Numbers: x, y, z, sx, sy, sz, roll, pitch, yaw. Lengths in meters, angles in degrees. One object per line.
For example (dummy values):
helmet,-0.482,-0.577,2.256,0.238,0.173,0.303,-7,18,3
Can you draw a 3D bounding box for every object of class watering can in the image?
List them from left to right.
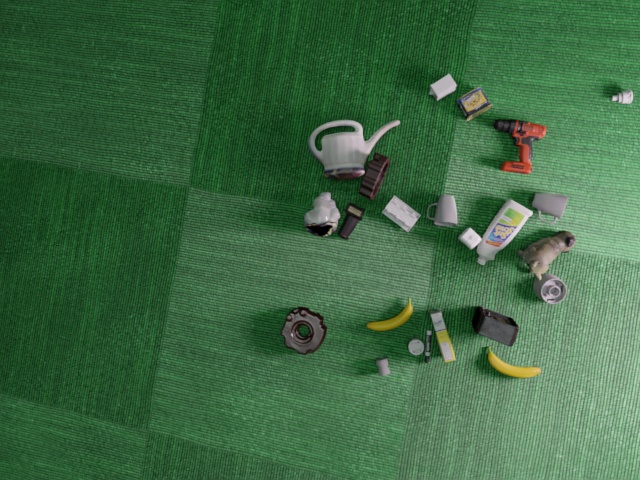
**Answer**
watering can,0.129,-0.342,1.925,0.347,0.104,0.224,-4,89,9

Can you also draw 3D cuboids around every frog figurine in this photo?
frog figurine,0.006,-0.098,1.956,0.137,0.120,0.163,-15,51,17
